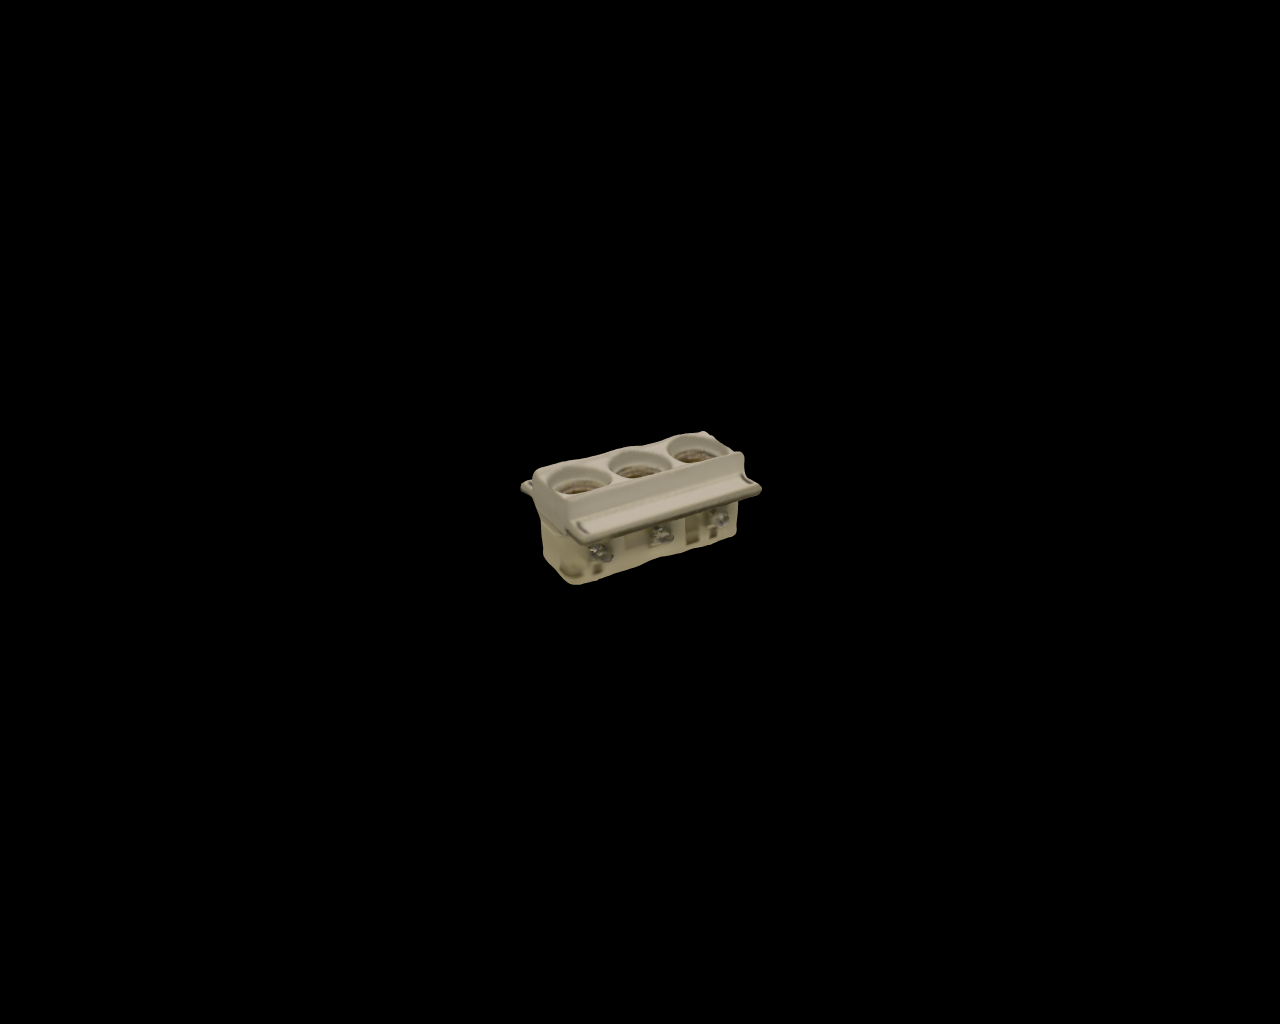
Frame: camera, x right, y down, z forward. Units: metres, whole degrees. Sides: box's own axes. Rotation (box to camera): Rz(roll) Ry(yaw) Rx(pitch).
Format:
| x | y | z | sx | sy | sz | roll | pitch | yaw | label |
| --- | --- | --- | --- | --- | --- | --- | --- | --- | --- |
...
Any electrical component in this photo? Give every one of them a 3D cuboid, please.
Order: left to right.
| x | y | z | sx | sy | sz | roll | pitch | yaw | label |
| --- | --- | --- | --- | --- | --- | --- | --- | --- | --- |
| 0.001 | -0.003 | 0.650 | 0.121 | 0.063 | 0.079 | -16 | 32 | -27 | electrical component |
